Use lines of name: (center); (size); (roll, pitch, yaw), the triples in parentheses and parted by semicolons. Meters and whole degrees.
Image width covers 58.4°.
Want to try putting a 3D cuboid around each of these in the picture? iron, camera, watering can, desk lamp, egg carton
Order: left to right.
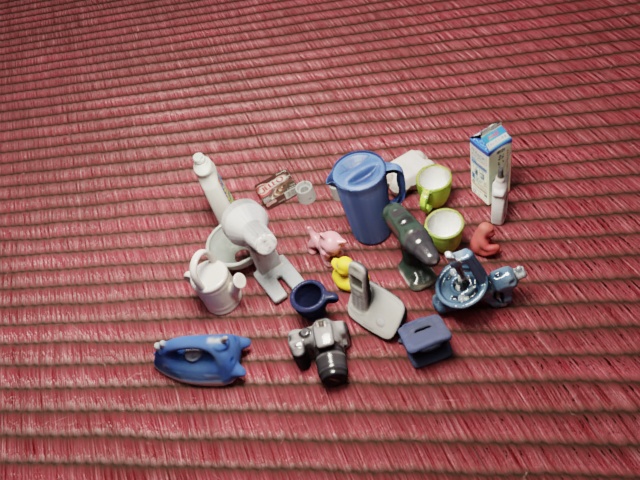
iron: (-0.302, 0.266, 1.354); (0.258, 0.142, 0.118); (-5, 52, 12)
watering can: (-0.266, 0.098, 1.440); (0.172, 0.194, 0.101); (-11, 51, 8)
desk lamp: (-0.145, 0.019, 1.454); (0.118, 0.214, 0.202); (-35, 52, -12)
camera: (0.004, 0.257, 1.301); (0.143, 0.101, 0.136); (-15, 51, 4)
egg carton: (0.246, -0.186, 1.597); (0.150, 0.069, 0.107); (-32, 51, -9)

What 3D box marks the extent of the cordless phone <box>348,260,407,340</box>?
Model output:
cordless phone: (0.124, 0.132, 1.310); (0.147, 0.185, 0.094); (27, 64, 31)

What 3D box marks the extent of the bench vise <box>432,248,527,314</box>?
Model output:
bench vise: (0.345, 0.071, 1.273); (0.207, 0.220, 0.121); (-27, 51, -6)

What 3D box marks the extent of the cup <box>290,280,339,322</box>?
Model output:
cup: (-0.006, 0.156, 1.386); (0.117, 0.095, 0.091); (-3, 53, 14)

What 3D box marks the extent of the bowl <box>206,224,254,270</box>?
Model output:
bowl: (-0.222, 0.022, 1.564); (0.167, 0.075, 0.167); (-8, 52, 10)

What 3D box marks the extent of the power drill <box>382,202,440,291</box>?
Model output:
power drill: (0.223, 0.026, 1.350); (0.075, 0.209, 0.229); (-26, 51, -5)

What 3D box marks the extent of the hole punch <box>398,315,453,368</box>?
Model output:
hole punch: (0.231, 0.216, 1.276); (0.108, 0.091, 0.101); (-21, 50, -1)

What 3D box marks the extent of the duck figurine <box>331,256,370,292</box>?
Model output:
duck figurine: (0.072, 0.078, 1.431); (0.104, 0.086, 0.078); (23, 62, 29)

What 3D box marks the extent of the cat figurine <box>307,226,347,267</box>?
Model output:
cat figurine: (0.014, 0.005, 1.483); (0.067, 0.118, 0.127); (-43, 54, -18)

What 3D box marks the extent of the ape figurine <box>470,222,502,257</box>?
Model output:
ape figurine: (0.405, -0.007, 1.400); (0.076, 0.092, 0.078); (-4, 52, 13)

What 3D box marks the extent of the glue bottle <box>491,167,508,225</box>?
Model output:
glue bottle: (0.446, -0.117, 1.421); (0.037, 0.173, 0.078); (7, 55, 20)
